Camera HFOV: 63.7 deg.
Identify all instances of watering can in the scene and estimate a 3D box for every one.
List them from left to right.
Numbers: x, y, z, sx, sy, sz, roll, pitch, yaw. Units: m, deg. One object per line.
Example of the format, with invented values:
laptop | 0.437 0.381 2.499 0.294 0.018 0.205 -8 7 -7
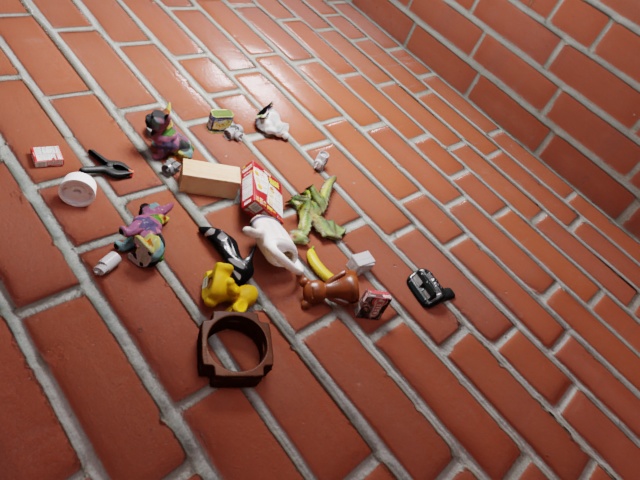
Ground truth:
watering can | -0.168 -0.005 1.687 0.342 0.104 0.229 44 7 -46

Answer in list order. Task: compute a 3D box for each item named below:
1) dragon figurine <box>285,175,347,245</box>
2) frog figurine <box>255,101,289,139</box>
dragon figurine | 0.006 -0.100 1.983 0.416 0.120 0.243 -33 86 -42
frog figurine | -0.205 -0.505 2.267 0.157 0.122 0.141 51 23 -30
